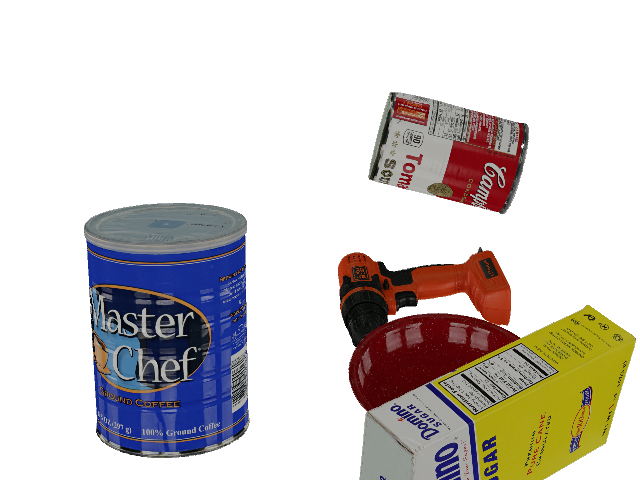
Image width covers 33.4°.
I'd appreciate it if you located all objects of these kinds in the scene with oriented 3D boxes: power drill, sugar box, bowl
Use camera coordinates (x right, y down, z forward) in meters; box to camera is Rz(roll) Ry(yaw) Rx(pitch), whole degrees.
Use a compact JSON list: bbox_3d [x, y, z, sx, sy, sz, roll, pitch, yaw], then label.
[{"bbox_3d":[0.114,0.065,1.199,0.187,0.057,0.184,-2,28,-3],"label":"power drill"},{"bbox_3d":[0.103,0.111,0.624,0.175,0.093,0.048,-23,42,-32],"label":"sugar box"},{"bbox_3d":[0.102,0.128,0.862,0.162,0.055,0.162,1,34,-1],"label":"bowl"}]

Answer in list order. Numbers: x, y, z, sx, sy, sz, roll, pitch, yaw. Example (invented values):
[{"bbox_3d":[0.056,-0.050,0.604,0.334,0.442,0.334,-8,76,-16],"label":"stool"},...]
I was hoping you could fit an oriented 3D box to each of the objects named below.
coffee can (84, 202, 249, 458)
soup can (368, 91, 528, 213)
[{"bbox_3d":[-0.098,0.055,0.695,0.103,0.140,0.103,0,15,0],"label":"coffee can"},{"bbox_3d":[0.092,-0.064,0.775,0.102,0.068,0.068,14,0,-1],"label":"soup can"}]
